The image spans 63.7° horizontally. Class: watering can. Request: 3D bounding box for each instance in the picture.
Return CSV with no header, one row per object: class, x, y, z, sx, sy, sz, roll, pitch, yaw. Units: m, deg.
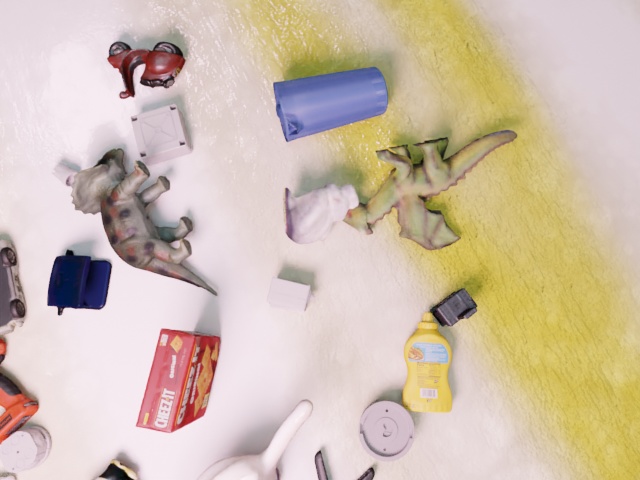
watering can,-0.126,0.425,0.918,0.349,0.220,0.105,-39,62,-8

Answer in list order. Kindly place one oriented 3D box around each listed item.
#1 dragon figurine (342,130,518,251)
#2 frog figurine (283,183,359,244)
dragon figurine,0.244,-0.100,1.122,0.410,0.122,0.242,-8,94,0
frog figurine,0.003,-0.054,1.079,0.159,0.134,0.126,-3,41,-2
